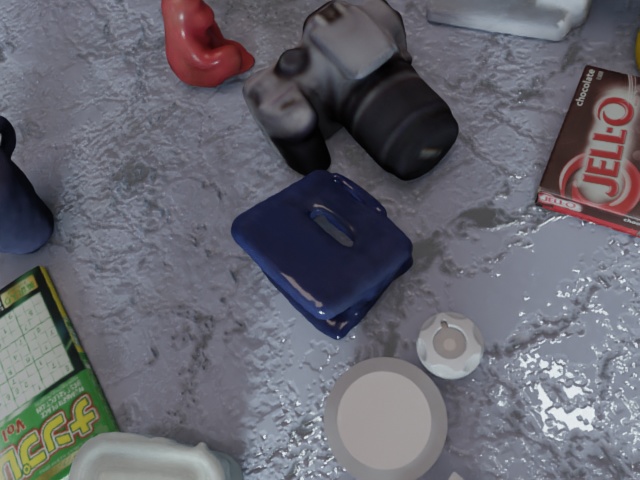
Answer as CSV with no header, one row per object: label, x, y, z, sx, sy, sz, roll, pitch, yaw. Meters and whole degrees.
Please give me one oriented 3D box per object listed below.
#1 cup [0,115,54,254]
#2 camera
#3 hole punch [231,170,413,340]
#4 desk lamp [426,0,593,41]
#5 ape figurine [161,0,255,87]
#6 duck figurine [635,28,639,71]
cup,-0.273,-0.037,0.491,0.091,0.095,0.118,8,73,15
camera,0.030,-0.107,0.448,0.143,0.101,0.136,-37,67,-3
hole punch,0.004,0.002,0.420,0.108,0.091,0.101,41,83,22
desk lamp,0.180,-0.246,0.405,0.202,0.214,0.118,14,74,17
ape figurine,-0.109,-0.185,0.511,0.076,0.092,0.078,-17,68,6
duck figurine,0.285,-0.165,0.423,0.077,0.086,0.104,13,74,16
